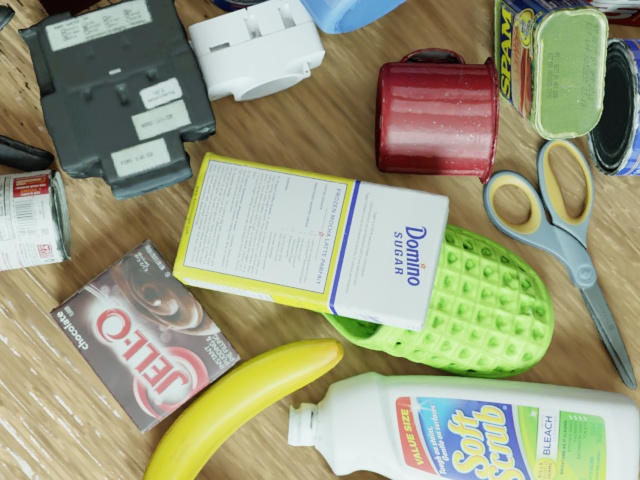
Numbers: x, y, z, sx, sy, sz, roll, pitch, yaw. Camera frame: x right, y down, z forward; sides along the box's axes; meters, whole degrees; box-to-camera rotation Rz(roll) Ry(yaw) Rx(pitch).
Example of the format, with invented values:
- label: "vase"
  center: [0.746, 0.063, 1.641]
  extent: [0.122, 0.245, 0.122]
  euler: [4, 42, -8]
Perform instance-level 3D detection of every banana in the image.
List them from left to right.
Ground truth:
- label: "banana"
  center: [-0.067, 0.135, 0.772]
  extent: [0.070, 0.037, 0.197]
  euler: [35, 77, 32]

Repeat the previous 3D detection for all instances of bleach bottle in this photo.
- label: "bleach bottle"
  center: [0.101, 0.152, 0.784]
  extent: [0.250, 0.068, 0.102]
  euler: [4, 87, -2]

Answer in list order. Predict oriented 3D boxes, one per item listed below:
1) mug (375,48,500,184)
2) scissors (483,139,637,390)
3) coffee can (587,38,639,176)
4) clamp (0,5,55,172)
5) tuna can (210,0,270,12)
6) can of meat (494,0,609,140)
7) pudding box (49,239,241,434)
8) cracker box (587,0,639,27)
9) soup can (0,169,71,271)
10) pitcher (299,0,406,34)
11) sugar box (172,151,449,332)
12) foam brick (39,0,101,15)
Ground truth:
- label: "mug"
  center: [0.083, -0.098, 0.789]
  extent: [0.081, 0.093, 0.117]
  euler: [2, 56, 0]
- label: "scissors"
  center: [0.182, 0.022, 0.821]
  extent: [0.096, 0.016, 0.202]
  euler: [-8, 87, -4]
- label: "coffee can"
  center: [0.282, -0.098, 0.793]
  extent: [0.140, 0.103, 0.103]
  euler: [0, 87, -5]
- label: "clamp"
  center: [-0.282, -0.104, 0.766]
  extent: [0.171, 0.039, 0.120]
  euler: [-4, 97, -2]
- label: "tuna can"
  center: [-0.055, -0.215, 0.804]
  extent: [0.086, 0.034, 0.086]
  euler: [0, 86, -5]
- label: "can of meat"
  center: [0.167, -0.133, 0.774]
  extent: [0.057, 0.084, 0.102]
  euler: [-9, 120, -7]
- label: "pudding box"
  center: [-0.126, 0.070, 0.778]
  extent: [0.090, 0.039, 0.113]
  euler: [-38, 91, -6]
- label: "cracker box"
  center: [0.299, -0.197, 0.770]
  extent: [0.213, 0.164, 0.072]
  euler: [8, 84, -5]
- label: "soup can"
  center: [-0.234, -0.012, 0.759]
  extent: [0.102, 0.068, 0.068]
  euler: [-7, 87, -6]
- label: "pitcher"
  center: [-0.024, -0.261, 0.730]
  extent: [0.144, 0.149, 0.243]
  euler: [-32, 87, -17]
- label: "sugar box"
  center: [-0.005, 0.001, 0.742]
  extent: [0.176, 0.048, 0.093]
  euler: [12, 79, 7]
- label: "foam brick"
  center: [-0.188, -0.199, 0.770]
  extent: [0.051, 0.078, 0.053]
  euler: [-31, 89, -5]
